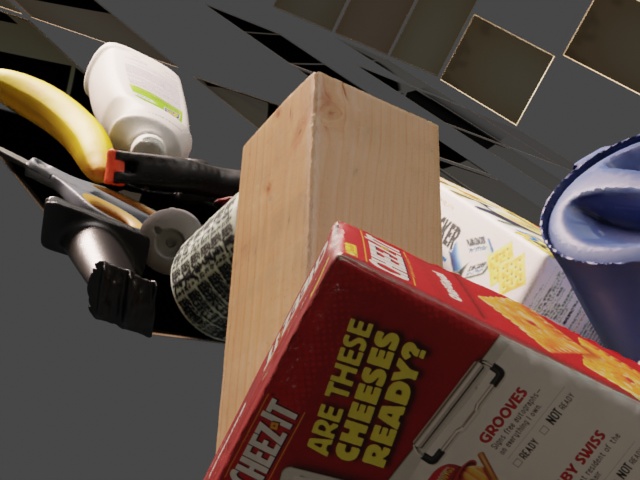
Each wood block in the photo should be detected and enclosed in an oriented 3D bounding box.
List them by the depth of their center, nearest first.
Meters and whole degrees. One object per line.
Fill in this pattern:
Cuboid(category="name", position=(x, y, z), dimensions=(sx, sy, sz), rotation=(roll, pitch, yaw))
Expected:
Cuboid(category="wood block", position=(0.008, 0.025, 0.587), dimensions=(0.090, 0.090, 0.206), rotation=(20, 54, -26))

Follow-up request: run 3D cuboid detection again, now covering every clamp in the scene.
Cuboid(category="clamp", position=(-0.109, -0.047, 0.899), dimensions=(0.171, 0.039, 0.120), rotation=(11, -15, -32))

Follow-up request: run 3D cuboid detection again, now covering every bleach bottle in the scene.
Cuboid(category="bleach bottle", position=(-0.175, -0.120, 1.018), dimensions=(0.102, 0.068, 0.251), rotation=(23, 16, -18))

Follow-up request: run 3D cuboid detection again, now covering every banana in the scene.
Cuboid(category="banana", position=(-0.231, -0.101, 0.924), dimensions=(0.198, 0.037, 0.069), rotation=(33, 34, 26))

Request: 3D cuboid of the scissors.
Cuboid(category="scissors", position=(-0.206, -0.045, 0.800), dimensions=(0.201, 0.016, 0.096), rotation=(24, 11, -13))

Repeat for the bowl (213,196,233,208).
Cuboid(category="bowl", position=(-0.006, 0.001, 0.850), dimensions=(0.162, 0.055, 0.162), rotation=(3, -4, 0))

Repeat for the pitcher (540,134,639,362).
Cuboid(category="pitcher", position=(0.241, 0.053, 0.683), dimensions=(0.145, 0.149, 0.242), rotation=(-6, -54, 39))

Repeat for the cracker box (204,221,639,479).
Cuboid(category="cracker box", position=(0.066, 0.112, 0.454), dimensions=(0.213, 0.164, 0.072), rotation=(26, 13, -6))

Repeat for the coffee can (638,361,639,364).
Cuboid(category="coffee can", position=(0.184, 0.149, 0.579), dimensions=(0.102, 0.140, 0.103), rotation=(25, 15, -7))
